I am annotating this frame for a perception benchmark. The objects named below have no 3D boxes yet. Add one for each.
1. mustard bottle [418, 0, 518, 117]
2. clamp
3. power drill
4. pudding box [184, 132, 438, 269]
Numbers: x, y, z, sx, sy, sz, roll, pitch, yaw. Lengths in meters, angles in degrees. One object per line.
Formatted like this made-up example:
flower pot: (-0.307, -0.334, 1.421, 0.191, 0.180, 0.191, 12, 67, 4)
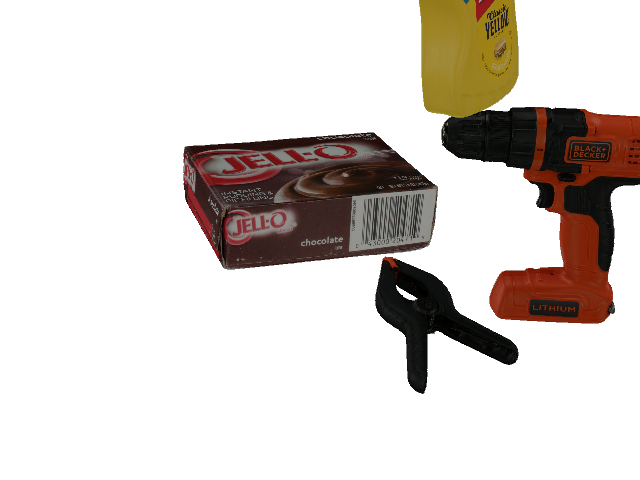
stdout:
mustard bottle: (0.107, -0.193, 0.776, 0.058, 0.191, 0.096, 18, 40, 36)
clamp: (0.117, 0.078, 1.067, 0.120, 0.039, 0.171, -3, 43, -23)
power drill: (0.190, -0.023, 0.907, 0.184, 0.188, 0.057, 4, 28, 4)
pudding box: (-0.008, -0.024, 0.555, 0.113, 0.039, 0.090, -4, 26, -18)
